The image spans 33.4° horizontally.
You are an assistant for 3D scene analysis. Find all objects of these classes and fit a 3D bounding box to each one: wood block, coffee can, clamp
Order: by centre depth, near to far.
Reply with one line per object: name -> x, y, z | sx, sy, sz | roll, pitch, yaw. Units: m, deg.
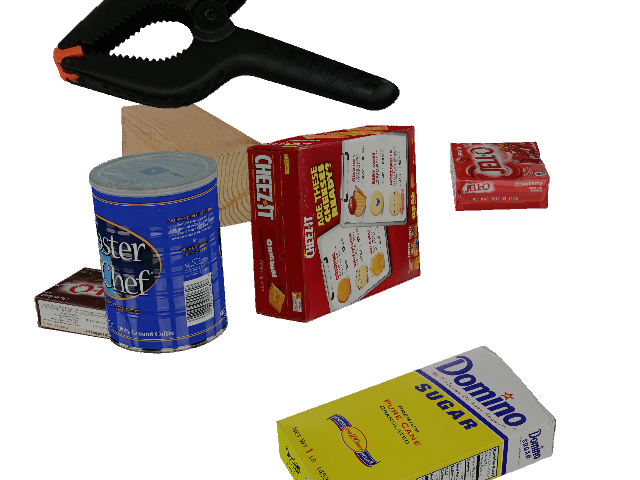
clamp -> -0.061, -0.128, 0.678 | 0.210, 0.164, 0.036 | -22, -17, -9
coffee can -> -0.131, 0.008, 0.879 | 0.103, 0.140, 0.103 | -2, 21, 1
wood block -> -0.154, -0.095, 1.271 | 0.090, 0.090, 0.206 | -12, 29, -32

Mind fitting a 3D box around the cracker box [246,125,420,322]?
cracker box -> 0.018, -0.025, 1.063 | 0.072, 0.164, 0.213 | 4, 13, 35

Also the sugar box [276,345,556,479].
sugar box -> 0.067, 0.140, 0.757 | 0.176, 0.048, 0.093 | -20, 39, -17

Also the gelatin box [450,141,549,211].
gelatin box -> 0.144, -0.054, 0.869 | 0.073, 0.030, 0.089 | -1, 24, 5

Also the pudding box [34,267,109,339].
pudding box -> -0.215, 0.064, 1.076 | 0.114, 0.039, 0.089 | 5, 19, 21
